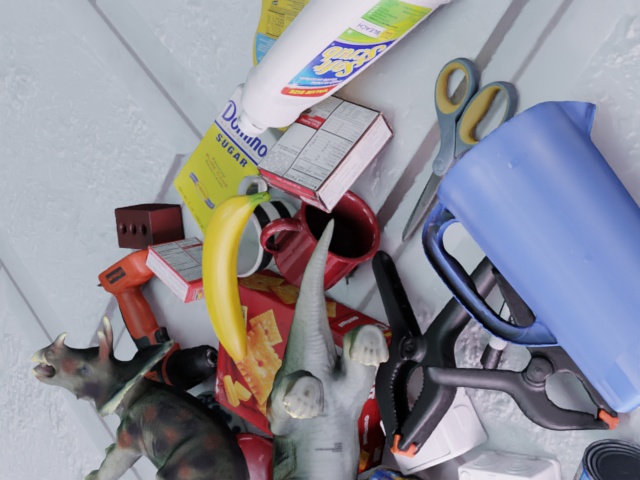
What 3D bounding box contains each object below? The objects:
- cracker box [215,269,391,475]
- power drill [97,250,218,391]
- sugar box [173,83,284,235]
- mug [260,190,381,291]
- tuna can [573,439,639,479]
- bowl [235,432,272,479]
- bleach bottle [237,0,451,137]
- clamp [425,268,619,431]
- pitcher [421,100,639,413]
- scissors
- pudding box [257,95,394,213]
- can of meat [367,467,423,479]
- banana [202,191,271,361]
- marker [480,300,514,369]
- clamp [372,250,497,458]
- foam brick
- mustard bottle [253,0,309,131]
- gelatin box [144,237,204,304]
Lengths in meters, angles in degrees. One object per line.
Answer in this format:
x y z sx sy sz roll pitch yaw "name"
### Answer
-0.022 0.142 1.177 0.214 0.071 0.164 24 117 39 "cracker box"
-0.208 0.108 1.369 0.185 0.057 0.188 -27 80 46 "power drill"
-0.097 -0.088 1.217 0.093 0.048 0.176 56 134 20 "sugar box"
-0.007 0.001 1.101 0.082 0.117 0.093 -47 47 47 "mug"
0.258 0.208 0.899 0.086 0.085 0.034 35 124 35 "tuna can"
-0.052 0.297 1.257 0.162 0.055 0.162 13 109 43 "bowl"
0.010 -0.183 1.022 0.251 0.102 0.068 -41 59 35 "bleach bottle"
0.193 0.105 0.948 0.171 0.039 0.120 25 95 9 "clamp"
0.207 0.021 0.875 0.243 0.144 0.149 56 149 16 "pitcher"
0.113 -0.092 1.024 0.202 0.016 0.096 -48 64 41 "scissors"
0.005 -0.090 1.071 0.090 0.113 0.039 26 162 39 "pudding box"
0.097 0.272 1.067 0.084 0.102 0.057 26 89 42 "can of meat"
-0.097 0.032 1.136 0.070 0.037 0.198 28 119 38 "banana"
0.175 0.072 0.997 0.020 0.020 0.121 37 124 34 "marker"
0.104 0.100 1.015 0.165 0.036 0.210 -12 65 46 "clamp"
-0.216 -0.018 1.350 0.078 0.051 0.053 2 101 45 "foam brick"
-0.025 -0.206 1.104 0.096 0.058 0.192 21 115 31 "mustard bottle"
-0.157 0.035 1.287 0.089 0.073 0.030 38 125 33 "gelatin box"
